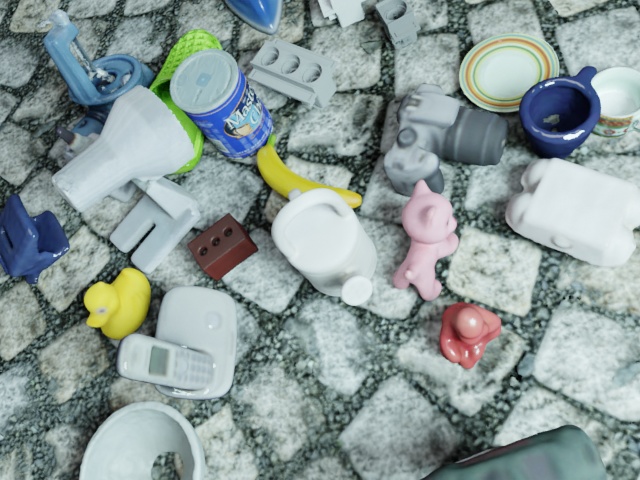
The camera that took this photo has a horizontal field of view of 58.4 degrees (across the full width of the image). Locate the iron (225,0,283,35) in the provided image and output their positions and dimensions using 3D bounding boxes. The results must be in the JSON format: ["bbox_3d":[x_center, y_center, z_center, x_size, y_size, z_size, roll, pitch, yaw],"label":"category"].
[{"bbox_3d":[-0.139,-0.475,0.953,0.118,0.142,0.258,-27,64,6],"label":"iron"}]

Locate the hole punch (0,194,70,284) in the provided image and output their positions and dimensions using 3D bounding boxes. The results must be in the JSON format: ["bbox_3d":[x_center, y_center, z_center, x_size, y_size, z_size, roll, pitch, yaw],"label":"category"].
[{"bbox_3d":[-0.470,0.000,0.903,0.101,0.091,0.108,-40,64,0],"label":"hole punch"}]

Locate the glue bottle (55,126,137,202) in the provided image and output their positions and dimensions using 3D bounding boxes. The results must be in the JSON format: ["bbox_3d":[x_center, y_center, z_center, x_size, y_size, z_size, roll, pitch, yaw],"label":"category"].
[{"bbox_3d":[-0.334,-0.124,0.862,0.037,0.173,0.078,18,76,23],"label":"glue bottle"}]

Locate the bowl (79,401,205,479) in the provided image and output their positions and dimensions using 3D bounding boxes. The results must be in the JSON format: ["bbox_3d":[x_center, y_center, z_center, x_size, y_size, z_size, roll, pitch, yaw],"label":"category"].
[{"bbox_3d":[-0.209,0.291,0.720,0.167,0.075,0.167,-6,68,15],"label":"bowl"}]

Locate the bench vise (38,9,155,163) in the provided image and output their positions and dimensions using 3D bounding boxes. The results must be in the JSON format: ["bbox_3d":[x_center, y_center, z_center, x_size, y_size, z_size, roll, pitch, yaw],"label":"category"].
[{"bbox_3d":[-0.345,-0.226,0.878,0.121,0.220,0.207,-6,68,15],"label":"bench vise"}]

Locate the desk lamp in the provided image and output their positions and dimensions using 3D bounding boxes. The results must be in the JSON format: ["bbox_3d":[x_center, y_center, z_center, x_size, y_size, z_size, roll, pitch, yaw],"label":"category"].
[{"bbox_3d":[-0.252,-0.081,0.798,0.117,0.214,0.203,36,84,26],"label":"desk lamp"}]

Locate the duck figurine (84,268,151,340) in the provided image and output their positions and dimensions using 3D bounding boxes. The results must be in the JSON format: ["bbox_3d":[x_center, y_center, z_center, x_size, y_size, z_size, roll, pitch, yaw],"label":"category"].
[{"bbox_3d":[-0.297,0.085,0.820,0.077,0.086,0.104,14,75,22],"label":"duck figurine"}]

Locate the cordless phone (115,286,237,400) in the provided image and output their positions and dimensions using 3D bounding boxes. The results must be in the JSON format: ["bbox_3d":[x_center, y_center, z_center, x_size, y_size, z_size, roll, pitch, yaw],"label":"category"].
[{"bbox_3d":[-0.179,0.120,0.715,0.094,0.185,0.147,-7,68,15],"label":"cordless phone"}]

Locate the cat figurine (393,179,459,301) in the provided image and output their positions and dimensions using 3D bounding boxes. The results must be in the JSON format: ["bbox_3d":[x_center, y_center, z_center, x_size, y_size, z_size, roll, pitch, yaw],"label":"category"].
[{"bbox_3d":[0.127,-0.002,0.704,0.067,0.118,0.128,16,75,22],"label":"cat figurine"}]

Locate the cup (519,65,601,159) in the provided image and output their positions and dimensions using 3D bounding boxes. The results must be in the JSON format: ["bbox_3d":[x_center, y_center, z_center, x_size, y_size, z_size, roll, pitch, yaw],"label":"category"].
[{"bbox_3d":[0.304,-0.153,0.719,0.091,0.095,0.118,34,83,25],"label":"cup"}]

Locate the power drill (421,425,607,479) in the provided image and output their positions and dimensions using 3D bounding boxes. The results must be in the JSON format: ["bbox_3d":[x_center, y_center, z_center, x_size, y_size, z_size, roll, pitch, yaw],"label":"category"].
[{"bbox_3d":[0.151,0.248,0.551,0.229,0.209,0.075,-26,64,6],"label":"power drill"}]

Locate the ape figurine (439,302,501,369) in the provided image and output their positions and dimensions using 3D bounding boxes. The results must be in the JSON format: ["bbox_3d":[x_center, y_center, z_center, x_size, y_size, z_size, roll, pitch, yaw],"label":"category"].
[{"bbox_3d":[0.171,0.103,0.664,0.077,0.092,0.076,-18,66,10],"label":"ape figurine"}]

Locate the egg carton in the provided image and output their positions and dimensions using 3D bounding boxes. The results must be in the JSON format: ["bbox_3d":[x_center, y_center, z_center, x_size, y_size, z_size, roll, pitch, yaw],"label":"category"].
[{"bbox_3d":[0.306,-0.034,0.687,0.150,0.069,0.107,24,78,24],"label":"egg carton"}]

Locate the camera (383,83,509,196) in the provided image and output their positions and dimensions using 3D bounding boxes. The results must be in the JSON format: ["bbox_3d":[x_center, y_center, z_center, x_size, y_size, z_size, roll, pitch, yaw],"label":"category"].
[{"bbox_3d":[0.167,-0.131,0.750,0.136,0.101,0.143,16,75,22],"label":"camera"}]

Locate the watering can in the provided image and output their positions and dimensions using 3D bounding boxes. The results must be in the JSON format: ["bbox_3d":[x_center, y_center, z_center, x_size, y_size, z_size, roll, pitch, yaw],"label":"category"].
[{"bbox_3d":[0.008,0.001,0.697,0.172,0.194,0.101,32,82,25],"label":"watering can"}]
